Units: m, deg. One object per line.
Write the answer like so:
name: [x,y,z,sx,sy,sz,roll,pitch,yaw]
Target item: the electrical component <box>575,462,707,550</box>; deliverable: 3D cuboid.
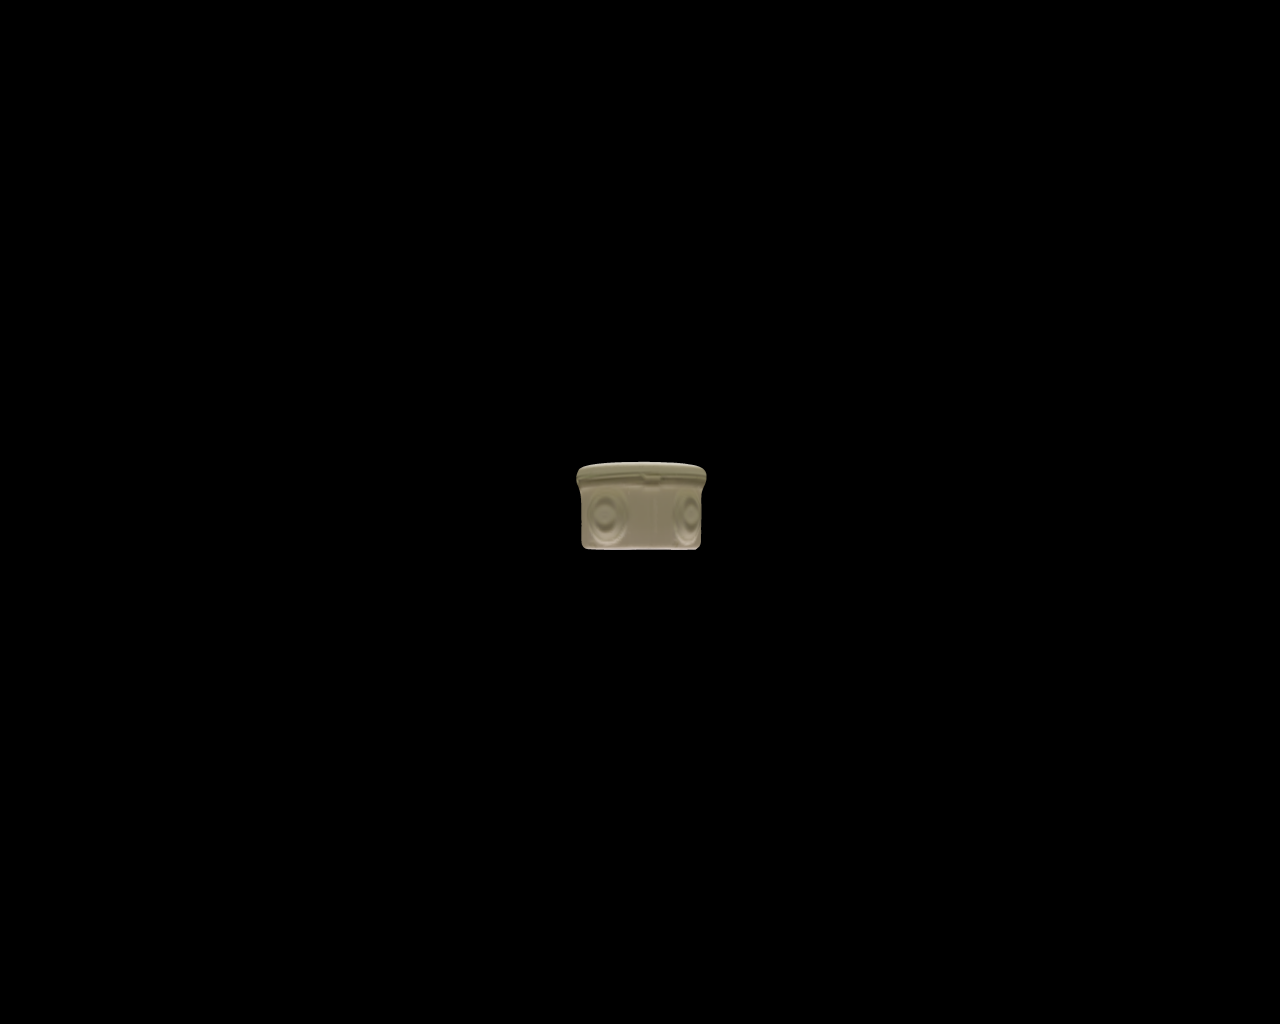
electrical component: [0.001,-0.003,0.650,0.080,0.051,0.080,0,-2,0]
